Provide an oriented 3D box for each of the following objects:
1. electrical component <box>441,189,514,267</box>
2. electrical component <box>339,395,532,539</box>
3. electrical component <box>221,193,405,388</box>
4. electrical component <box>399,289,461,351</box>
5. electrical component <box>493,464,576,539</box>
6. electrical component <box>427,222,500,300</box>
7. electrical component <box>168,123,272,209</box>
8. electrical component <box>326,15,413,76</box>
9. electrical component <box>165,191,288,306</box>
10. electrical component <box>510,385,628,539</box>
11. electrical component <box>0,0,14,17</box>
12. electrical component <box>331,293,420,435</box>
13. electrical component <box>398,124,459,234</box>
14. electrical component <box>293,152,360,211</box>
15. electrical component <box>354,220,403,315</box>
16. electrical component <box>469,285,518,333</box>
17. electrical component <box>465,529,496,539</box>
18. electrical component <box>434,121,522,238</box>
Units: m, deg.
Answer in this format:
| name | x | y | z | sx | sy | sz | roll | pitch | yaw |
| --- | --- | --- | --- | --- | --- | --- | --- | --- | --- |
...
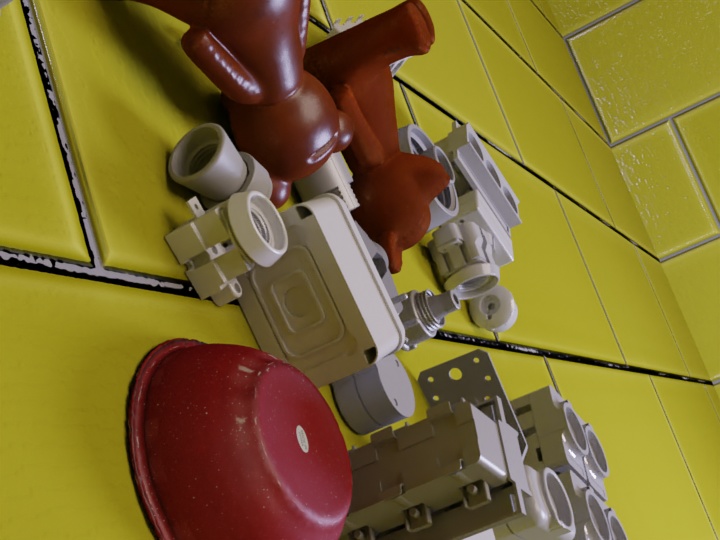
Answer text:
| name | x | y | z | sx | sy | sz | roll | pitch | yaw |
| --- | --- | --- | --- | --- | --- | --- | --- | --- | --- |
| electrical component | 0.126 | -0.028 | 1.157 | 0.083 | 0.047 | 0.075 | 52 | 24 | -30 |
| electrical component | 0.032 | 0.128 | 0.653 | 0.063 | 0.121 | 0.078 | 40 | 32 | -43 |
| electrical component | -0.029 | 0.016 | 0.695 | 0.113 | 0.078 | 0.057 | 65 | 24 | 0 |
| electrical component | 0.052 | 0.036 | 0.886 | 0.048 | 0.062 | 0.048 | 50 | 25 | -34 |
| electrical component | 0.144 | 0.205 | 0.918 | 0.095 | 0.059 | 0.053 | 38 | 33 | -50 |
| electrical component | 0.105 | -0.007 | 1.071 | 0.078 | 0.058 | 0.057 | 29 | 38 | -58 |
| electrical component | -0.088 | -0.060 | 0.686 | 0.055 | 0.045 | 0.045 | 43 | 30 | -45 |
| electrical component | 0.001 | -0.205 | 1.033 | 0.063 | 0.078 | 0.121 | 41 | 22 | 1 |
| electrical component | -0.078 | -0.018 | 0.647 | 0.066 | 0.055 | 0.048 | 61 | 21 | -10 |
| electrical component | 0.204 | 0.217 | 1.047 | 0.105 | 0.060 | 0.186 | 44 | 29 | -42 |
| electrical component | -0.215 | -0.242 | 0.567 | 0.105 | 0.060 | 0.186 | 33 | 37 | -54 |
| electrical component | 0.005 | 0.040 | 0.754 | 0.138 | 0.074 | 0.052 | 64 | 21 | -1 |
| electrical component | 0.056 | -0.089 | 1.041 | 0.108 | 0.060 | 0.108 | 50 | 25 | -34 |
| electrical component | -0.029 | -0.069 | 0.839 | 0.081 | 0.043 | 0.043 | 65 | 21 | -1 |
| electrical component | 0.000 | 0.000 | 0.829 | 0.077 | 0.043 | 0.079 | 61 | 21 | -11 |
| electrical component | 0.144 | 0.045 | 1.124 | 0.062 | 0.048 | 0.048 | 40 | 32 | -61 |
| electrical component | 0.049 | 0.163 | 0.754 | 0.100 | 0.048 | 0.099 | 31 | 39 | -55 |
| electrical component | 0.124 | -0.095 | 1.206 | 0.121 | 0.063 | 0.078 | 52 | 24 | -30 |
